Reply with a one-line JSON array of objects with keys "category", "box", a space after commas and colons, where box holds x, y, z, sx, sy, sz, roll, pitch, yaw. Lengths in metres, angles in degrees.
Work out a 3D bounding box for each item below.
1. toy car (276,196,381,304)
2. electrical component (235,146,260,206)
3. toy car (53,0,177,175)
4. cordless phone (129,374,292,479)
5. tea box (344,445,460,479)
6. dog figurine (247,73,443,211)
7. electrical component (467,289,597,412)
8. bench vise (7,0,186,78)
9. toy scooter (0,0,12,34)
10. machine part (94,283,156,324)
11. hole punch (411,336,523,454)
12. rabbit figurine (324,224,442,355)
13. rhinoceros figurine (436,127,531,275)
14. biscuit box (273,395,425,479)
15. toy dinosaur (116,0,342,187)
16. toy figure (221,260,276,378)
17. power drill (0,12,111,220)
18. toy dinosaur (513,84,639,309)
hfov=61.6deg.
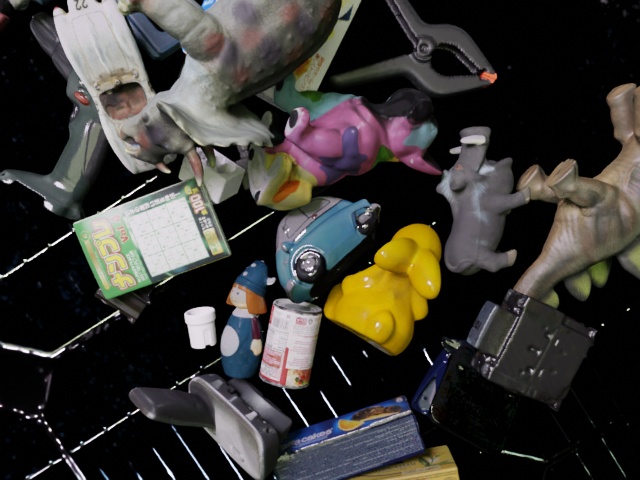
[{"category": "toy car", "box": [-0.001, -0.002, 0.685, 0.161, 0.109, 0.103, -44, 74, -6]}, {"category": "electrical component", "box": [-0.076, -0.095, 0.716, 0.063, 0.021, 0.094, -17, 94, 1]}, {"category": "toy car", "box": [-0.226, -0.173, 0.609, 0.073, 0.056, 0.201, -20, 118, -3]}, {"category": "cordless phone", "box": [-0.131, 0.219, 0.646, 0.147, 0.184, 0.088, 32, 87, 31]}, {"category": "tea box", "box": [0.104, 0.348, 0.725, 0.170, 0.068, 0.098, -9, 95, 0]}, {"category": "dog figurine", "box": [0.039, -0.108, 0.659, 0.219, 0.109, 0.191, 9, 130, -26]}, {"category": "electrical component", "box": [0.250, 0.128, 0.655, 0.134, 0.058, 0.115, 24, 90, -7]}, {"category": "bench vise", "box": [-0.244, -0.303, 0.639, 0.223, 0.129, 0.240, -43, 98, -21]}, {"category": "toy scooter", "box": [-0.489, -0.286, 0.679, 0.184, 0.075, 0.135, 27, 94, 2]}, {"category": "machine part", "box": [-0.240, 0.038, 0.720, 0.084, 0.039, 0.139, 38, 95, 3]}, {"category": "hole punch", "box": [0.195, 0.205, 0.714, 0.142, 0.092, 0.116, 29, 74, 1]}, {"category": "rabbit figurine", "box": [0.093, 0.047, 0.675, 0.122, 0.162, 0.173, 33, 76, 10]}, {"category": "rhinoceros figurine", "box": [0.202, -0.048, 0.691, 0.112, 0.073, 0.190, 6, 88, 0]}, {"category": "biscuit box", "box": [0.034, 0.276, 0.725, 0.203, 0.059, 0.062, -19, 96, 1]}, {"category": "toy dinosaur", "box": [-0.055, -0.230, 0.541, 0.405, 0.131, 0.192, -46, 113, -4]}, {"category": "toy figure", "box": [-0.097, 0.103, 0.711, 0.064, 0.058, 0.154, 9, 97, 16]}, {"category": "power drill", "box": [-0.318, -0.146, 0.692, 0.232, 0.086, 0.207, 35, 86, -5]}, {"category": "toy dinosaur", "box": [0.358, -0.032, 0.679, 0.198, 0.105, 0.471, 41, 104, -7]}]
